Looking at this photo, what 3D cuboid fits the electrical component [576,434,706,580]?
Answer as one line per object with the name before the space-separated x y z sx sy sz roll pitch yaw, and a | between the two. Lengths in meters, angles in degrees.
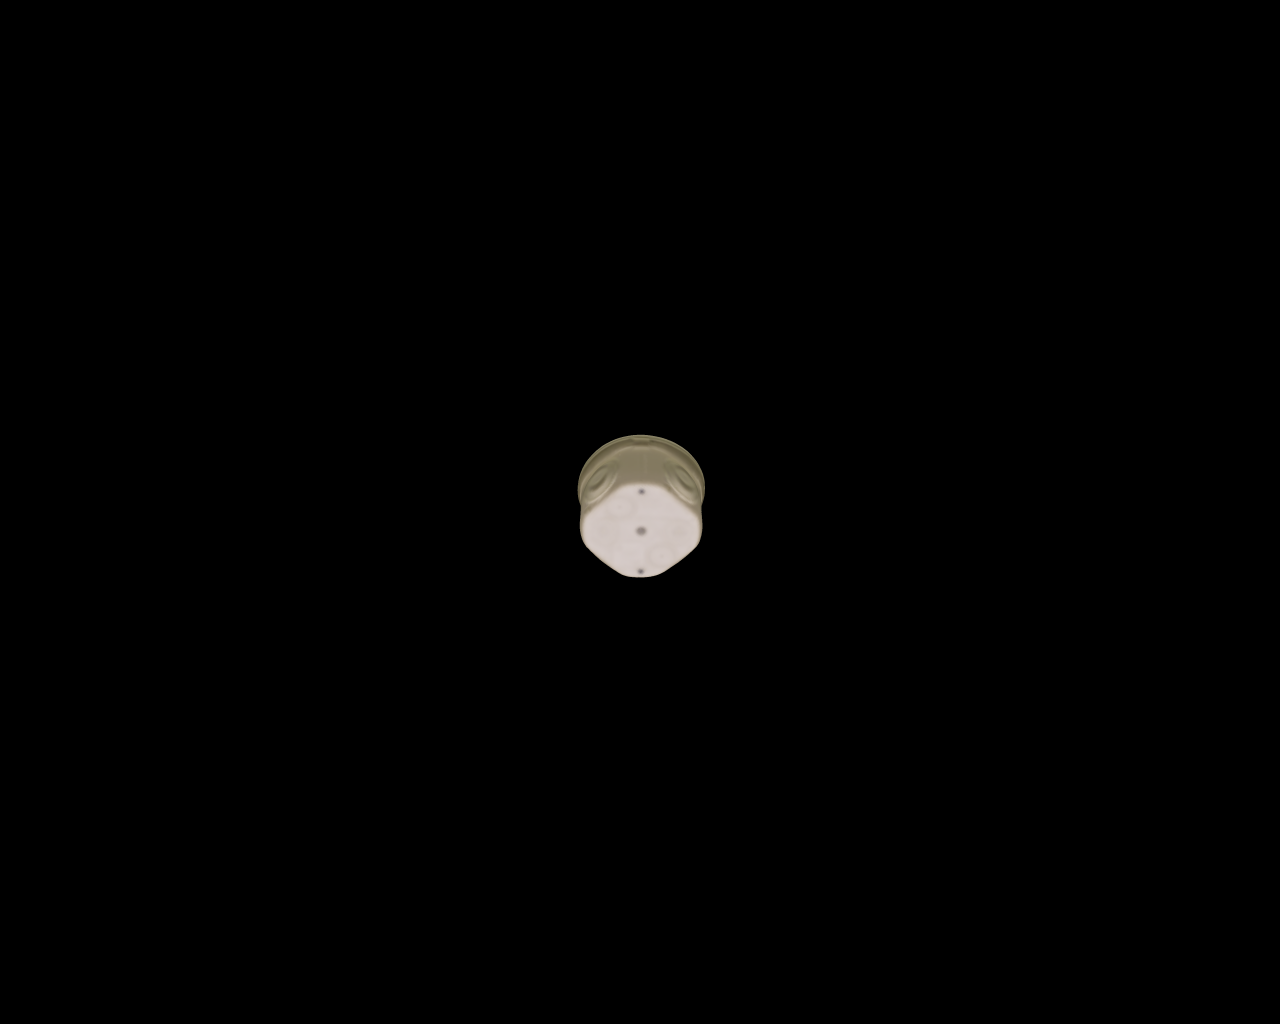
electrical component | 0.001 -0.003 0.650 0.080 0.080 0.051 0 36 0
